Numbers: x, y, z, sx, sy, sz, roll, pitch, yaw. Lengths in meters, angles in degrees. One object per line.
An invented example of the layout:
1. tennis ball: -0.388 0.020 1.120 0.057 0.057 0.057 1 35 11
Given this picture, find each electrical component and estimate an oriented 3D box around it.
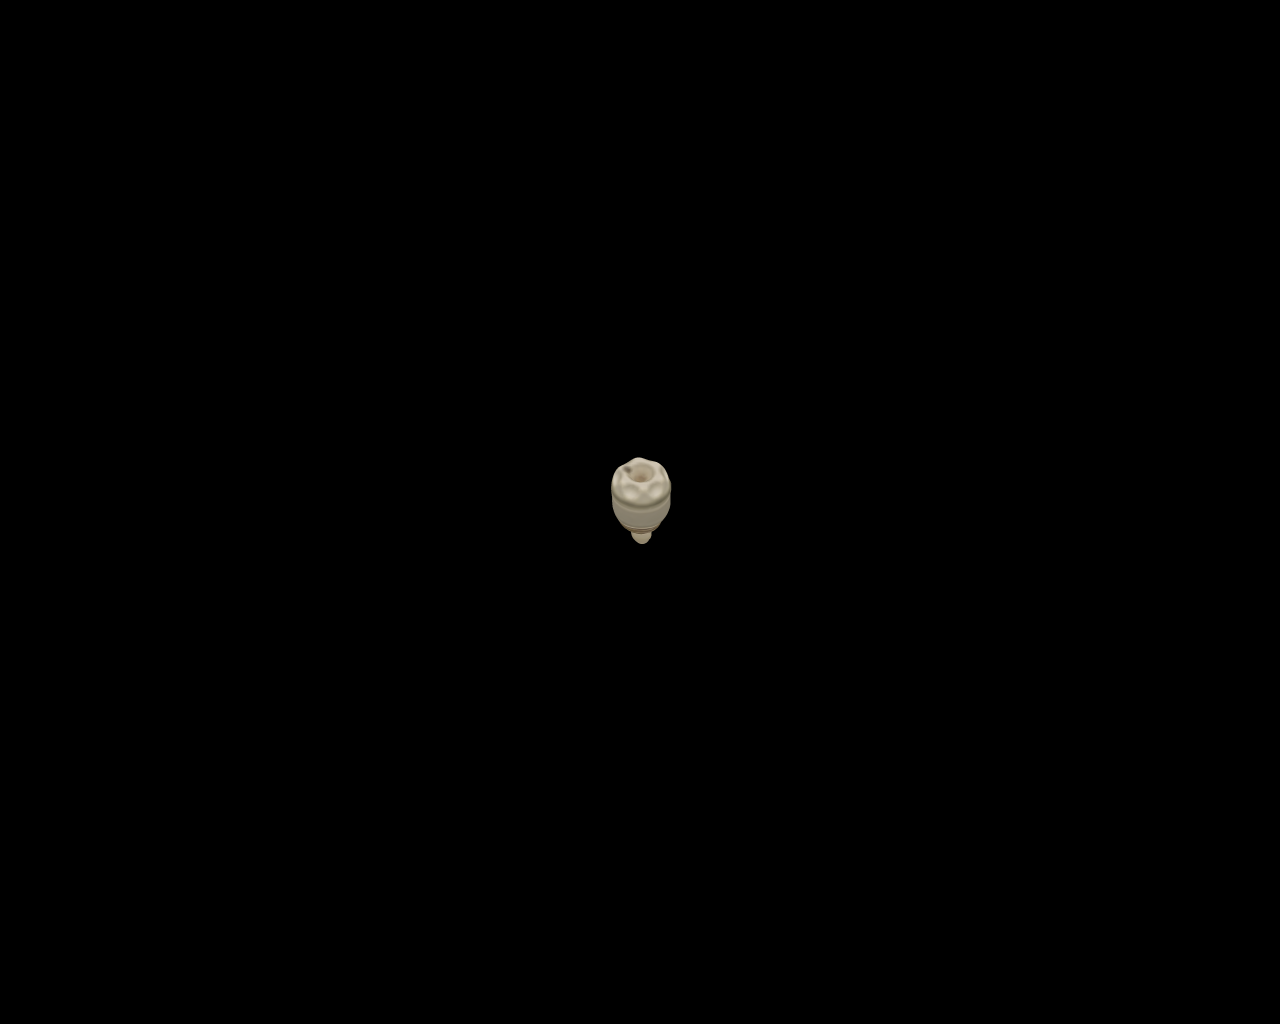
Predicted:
1. electrical component: 0.001 -0.003 0.650 0.035 0.035 0.061 0 -43 0
